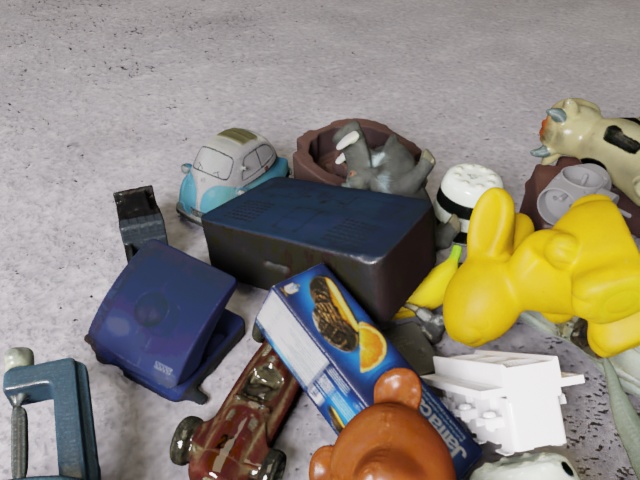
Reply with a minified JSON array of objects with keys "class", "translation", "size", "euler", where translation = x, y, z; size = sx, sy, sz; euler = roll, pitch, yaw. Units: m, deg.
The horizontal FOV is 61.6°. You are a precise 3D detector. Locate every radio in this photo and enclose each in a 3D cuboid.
[{"class":"radio","translation":[-0.001,-0.002,0.564],"size":[0.230,0.073,0.131],"euler":[14,35,34]}]

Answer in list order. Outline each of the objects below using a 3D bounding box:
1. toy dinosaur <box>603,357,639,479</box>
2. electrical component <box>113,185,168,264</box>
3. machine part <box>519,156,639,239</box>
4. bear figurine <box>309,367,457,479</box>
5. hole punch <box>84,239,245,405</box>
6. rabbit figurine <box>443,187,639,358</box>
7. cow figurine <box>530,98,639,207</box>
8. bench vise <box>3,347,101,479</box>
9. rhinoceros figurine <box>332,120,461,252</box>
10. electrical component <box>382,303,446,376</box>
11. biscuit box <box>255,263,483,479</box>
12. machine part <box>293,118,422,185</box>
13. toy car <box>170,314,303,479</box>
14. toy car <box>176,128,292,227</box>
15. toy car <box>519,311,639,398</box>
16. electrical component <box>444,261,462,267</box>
[{"class":"toy dinosaur","translation":[0.263,0.245,0.296],"size":[0.131,0.192,0.405],"euler":[-23,17,24]},{"class":"electrical component","translation":[-0.192,0.001,0.587],"size":[0.048,0.074,0.119],"euler":[-14,39,-19]},{"class":"machine part","translation":[0.343,-0.007,0.630],"size":[0.201,0.087,0.201],"euler":[12,39,9]},{"class":"bear figurine","translation":[0.068,0.165,0.294],"size":[0.120,0.131,0.196],"euler":[-45,62,1]},{"class":"hole punch","translation":[-0.142,0.072,0.500],"size":[0.142,0.092,0.116],"euler":[24,48,17]},{"class":"rabbit figurine","translation":[0.184,0.030,0.475],"size":[0.173,0.121,0.162],"euler":[-28,57,26]},{"class":"cow figurine","translation":[0.336,-0.102,0.617],"size":[0.127,0.085,0.195],"euler":[-9,42,-24]},{"class":"bench vise","translation":[-0.170,0.169,0.356],"size":[0.224,0.128,0.241],"euler":[-13,50,-18]},{"class":"rhinoceros figurine","translation":[0.083,-0.055,0.631],"size":[0.112,0.073,0.190],"euler":[-28,84,-3]},{"class":"electrical component","translation":[0.076,0.102,0.510],"size":[0.102,0.045,0.078],"euler":[-9,41,-14]},{"class":"biscuit box","translation":[0.033,0.116,0.436],"size":[0.063,0.059,0.203],"euler":[-24,65,-40]},{"class":"machine part","translation":[0.050,-0.101,0.743],"size":[0.179,0.056,0.179],"euler":[2,41,-2]},{"class":"toy car","translation":[-0.045,0.127,0.469],"size":[0.089,0.053,0.202],"euler":[16,42,18]},{"class":"toy car","translation":[-0.104,-0.087,0.679],"size":[0.109,0.102,0.162],"euler":[26,47,23]},{"class":"toy car","translation":[0.263,0.079,0.529],"size":[0.056,0.073,0.202],"euler":[-31,51,-30]},{"class":"electrical component","translation":[0.163,0.046,0.602],"size":[0.063,0.021,0.094],"euler":[5,40,2]}]
